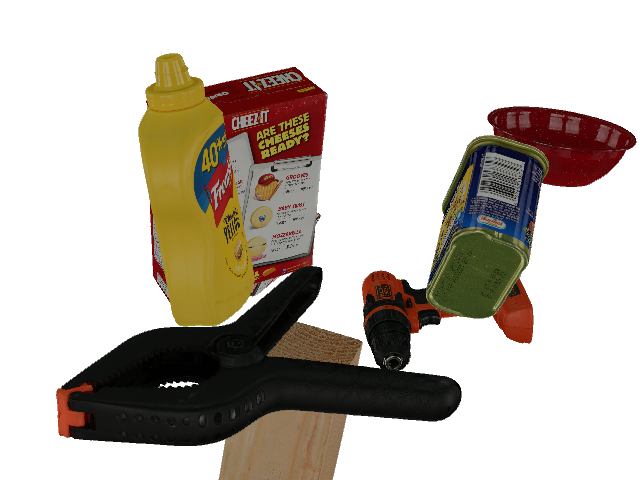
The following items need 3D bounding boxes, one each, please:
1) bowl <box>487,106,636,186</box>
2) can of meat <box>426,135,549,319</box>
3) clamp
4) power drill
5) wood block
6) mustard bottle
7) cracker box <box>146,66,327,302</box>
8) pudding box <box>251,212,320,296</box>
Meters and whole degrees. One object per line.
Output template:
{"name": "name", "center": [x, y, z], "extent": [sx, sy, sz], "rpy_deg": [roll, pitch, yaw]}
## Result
{"name": "bowl", "center": [0.259, -0.100, 1.173], "extent": [0.162, 0.055, 0.162], "rpy_deg": [6, 22, -3]}
{"name": "can of meat", "center": [0.112, -0.006, 0.727], "extent": [0.057, 0.084, 0.102], "rpy_deg": [18, -36, 1]}
{"name": "clamp", "center": [-0.048, 0.068, 0.608], "extent": [0.209, 0.036, 0.165], "rpy_deg": [-8, 27, -22]}
{"name": "power drill", "center": [0.141, 0.086, 1.211], "extent": [0.187, 0.057, 0.184], "rpy_deg": [-2, 27, -1]}
{"name": "wood block", "center": [-0.033, 0.184, 0.948], "extent": [0.090, 0.206, 0.090], "rpy_deg": [15, 23, 10]}
{"name": "mustard bottle", "center": [-0.092, -0.041, 0.773], "extent": [0.058, 0.191, 0.096], "rpy_deg": [-1, 26, 16]}
{"name": "cracker box", "center": [-0.085, -0.052, 1.060], "extent": [0.164, 0.214, 0.072], "rpy_deg": [-17, 42, -26]}
{"name": "pudding box", "center": [-0.054, 0.009, 1.304], "extent": [0.039, 0.090, 0.113], "rpy_deg": [35, 31, 9]}
